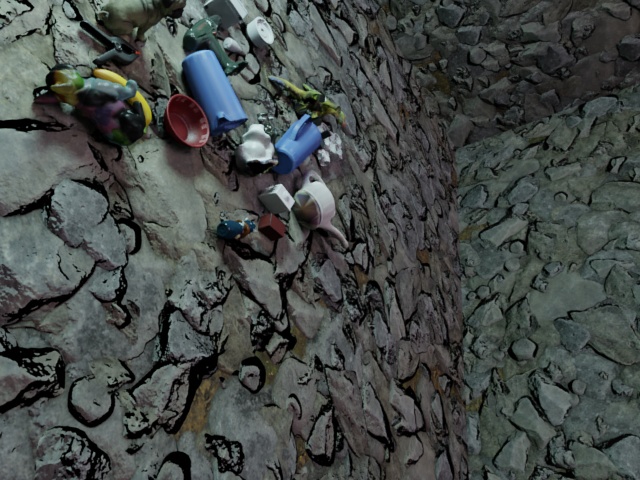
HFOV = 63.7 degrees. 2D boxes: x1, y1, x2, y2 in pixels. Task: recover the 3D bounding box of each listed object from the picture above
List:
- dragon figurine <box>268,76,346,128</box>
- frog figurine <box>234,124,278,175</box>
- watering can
[{"bbox_3d":[-0.042,-0.596,2.168,0.407,0.121,0.247,33,20,-19],"label":"dragon figurine"},{"bbox_3d":[-0.219,-0.298,1.695,0.138,0.162,0.120,-12,-24,-18],"label":"frog figurine"},{"bbox_3d":[0.006,-0.098,1.954,0.103,0.346,0.227,-20,8,31],"label":"watering can"}]
